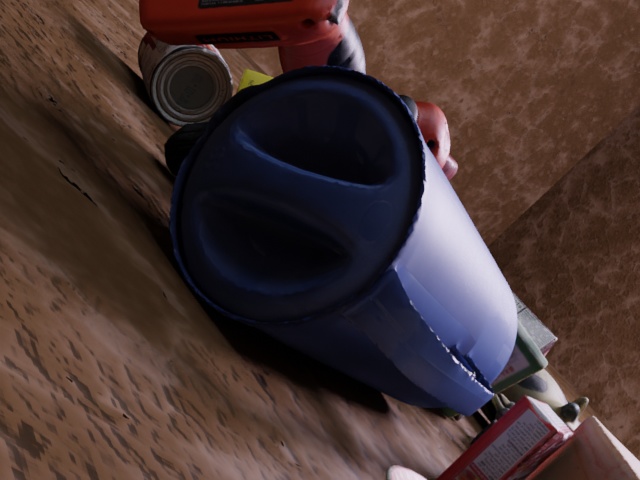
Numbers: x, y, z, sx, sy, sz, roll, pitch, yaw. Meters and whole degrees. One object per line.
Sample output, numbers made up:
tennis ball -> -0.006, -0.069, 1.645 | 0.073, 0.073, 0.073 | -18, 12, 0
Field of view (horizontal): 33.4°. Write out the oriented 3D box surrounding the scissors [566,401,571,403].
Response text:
scissors -> 0.197, 0.147, 1.109 | 0.096, 0.016, 0.202 | 38, -11, 7

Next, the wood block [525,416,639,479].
wood block -> 0.169, 0.186, 0.583 | 0.091, 0.090, 0.206 | 45, 7, -5

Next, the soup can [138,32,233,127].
soup can -> -0.112, -0.138, 0.877 | 0.068, 0.068, 0.102 | 43, 8, -27

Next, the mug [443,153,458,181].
mug -> 0.030, -0.058, 0.723 | 0.117, 0.081, 0.093 | 48, 9, 10

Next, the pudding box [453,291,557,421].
pudding box -> 0.125, 0.082, 0.878 | 0.090, 0.113, 0.039 | 48, -37, 21

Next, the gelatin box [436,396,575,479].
gelatin box -> 0.111, 0.129, 0.631 | 0.030, 0.073, 0.089 | 48, 7, 21

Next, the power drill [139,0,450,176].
power drill -> -0.030, -0.088, 0.606 | 0.187, 0.185, 0.057 | 56, 35, -59

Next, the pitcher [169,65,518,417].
pitcher -> 0.036, 0.025, 0.592 | 0.145, 0.149, 0.242 | 1, -21, 26

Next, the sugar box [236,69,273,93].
sugar box -> 0.011, -0.068, 0.848 | 0.176, 0.048, 0.093 | 15, 49, -5
